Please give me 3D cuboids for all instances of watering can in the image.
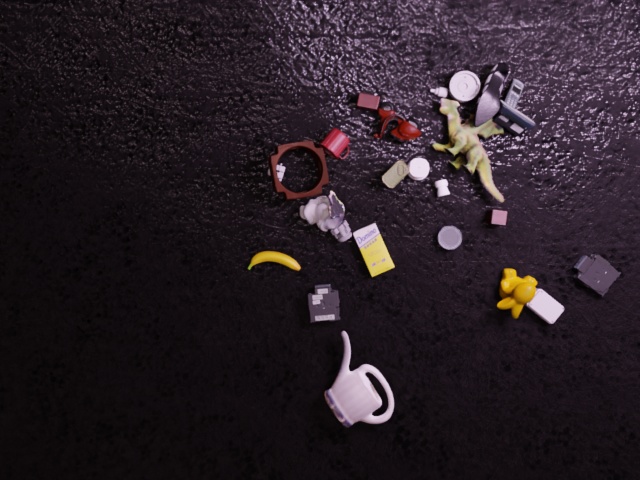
[{"bbox_3d":[0.111,0.517,1.839,0.224,0.348,0.104,-35,-3,2],"label":"watering can"}]

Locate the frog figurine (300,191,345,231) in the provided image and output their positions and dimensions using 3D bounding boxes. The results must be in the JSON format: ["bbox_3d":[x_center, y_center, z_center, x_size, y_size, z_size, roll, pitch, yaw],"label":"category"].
[{"bbox_3d":[0.006,-0.095,1.882,0.158,0.139,0.122,-23,-22,37],"label":"frog figurine"}]

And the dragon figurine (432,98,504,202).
[{"bbox_3d":[0.566,-0.348,1.851,0.411,0.244,0.121,43,-7,3],"label":"dragon figurine"}]
